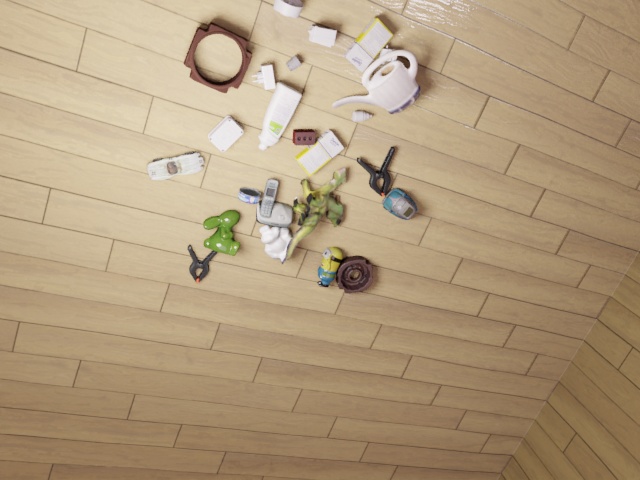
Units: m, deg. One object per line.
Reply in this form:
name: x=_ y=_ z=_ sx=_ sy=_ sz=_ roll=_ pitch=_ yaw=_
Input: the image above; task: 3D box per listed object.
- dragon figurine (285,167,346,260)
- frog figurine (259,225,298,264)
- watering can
dragon figurine: x=0.006 y=-0.104 z=2.060 sx=0.242 sy=0.407 sz=0.123 roll=12 pitch=11 yaw=-39
frog figurine: x=-0.181 y=0.001 z=2.078 sx=0.159 sy=0.135 sz=0.125 roll=36 pitch=26 yaw=-11
watering can: x=0.234 y=-0.561 z=1.947 sx=0.344 sy=0.106 sz=0.221 roll=-36 pitch=-55 yaw=21
